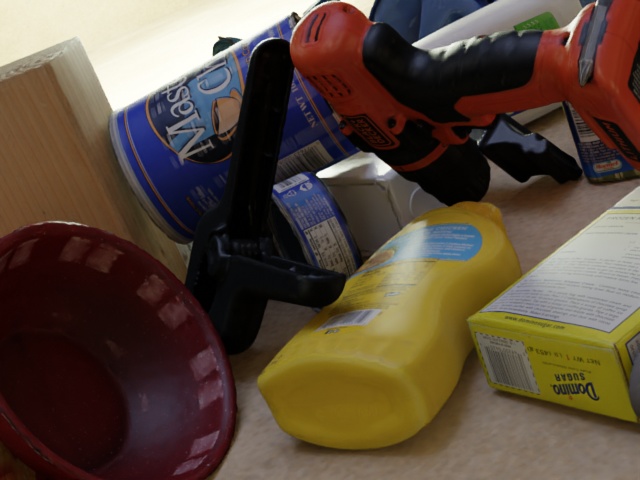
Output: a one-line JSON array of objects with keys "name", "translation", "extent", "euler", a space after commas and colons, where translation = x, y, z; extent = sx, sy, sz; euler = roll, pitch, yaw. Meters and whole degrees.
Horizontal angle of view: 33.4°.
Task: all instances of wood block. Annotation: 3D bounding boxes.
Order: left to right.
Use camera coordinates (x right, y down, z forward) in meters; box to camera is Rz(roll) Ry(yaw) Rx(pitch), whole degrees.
[{"name": "wood block", "translation": [-0.165, -0.019, 0.716], "extent": [0.091, 0.206, 0.090], "euler": [-20, 20, 9]}]

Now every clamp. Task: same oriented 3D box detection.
[{"name": "clamp", "translation": [-0.042, 0.013, 0.615], "extent": [0.036, 0.210, 0.164], "euler": [4, 49, -23]}]

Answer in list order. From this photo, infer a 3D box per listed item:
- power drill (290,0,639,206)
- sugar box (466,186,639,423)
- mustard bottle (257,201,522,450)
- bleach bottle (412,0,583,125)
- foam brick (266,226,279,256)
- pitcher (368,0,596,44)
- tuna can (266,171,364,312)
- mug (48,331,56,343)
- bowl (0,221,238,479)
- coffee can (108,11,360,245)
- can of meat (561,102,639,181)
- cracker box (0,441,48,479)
[{"name": "power drill", "translation": [0.099, -0.066, 0.574], "extent": [0.188, 0.184, 0.057], "euler": [2, 67, 39]}, {"name": "sugar box", "translation": [0.163, 0.015, 0.511], "extent": [0.176, 0.048, 0.093], "euler": [-30, 20, -28]}, {"name": "mustard bottle", "translation": [0.053, 0.031, 0.567], "extent": [0.096, 0.058, 0.191], "euler": [-13, 22, 39]}, {"name": "bleach bottle", "translation": [0.092, -0.103, 0.815], "extent": [0.250, 0.102, 0.068], "euler": [-30, 19, -12]}, {"name": "foam brick", "translation": [-0.038, -0.002, 0.763], "extent": [0.078, 0.051, 0.053], "euler": [-21, 20, 6]}, {"name": "pitcher", "translation": [0.157, -0.206, 0.986], "extent": [0.149, 0.145, 0.242], "euler": [11, 34, 38]}, {"name": "tuna can", "translation": [-0.004, 0.001, 0.669], "extent": [0.033, 0.086, 0.086], "euler": [-26, 20, -11]}, {"name": "mug", "translation": [-0.180, 0.082, 0.622], "extent": [0.081, 0.117, 0.093], "euler": [-13, 52, 12]}, {"name": "bowl", "translation": [-0.122, 0.071, 0.557], "extent": [0.055, 0.162, 0.162], "euler": [-40, 9, 30]}, {"name": "coffee can", "translation": [-0.054, -0.073, 0.711], "extent": [0.140, 0.103, 0.103], "euler": [-27, 19, 11]}, {"name": "can of meat", "translation": [0.193, -0.096, 0.703], "extent": [0.058, 0.084, 0.102], "euler": [-11, 23, 29]}, {"name": "cracker box", "translation": [-0.220, 0.171, 0.491], "extent": [0.164, 0.072, 0.214], "euler": [-23, 20, 2]}]
